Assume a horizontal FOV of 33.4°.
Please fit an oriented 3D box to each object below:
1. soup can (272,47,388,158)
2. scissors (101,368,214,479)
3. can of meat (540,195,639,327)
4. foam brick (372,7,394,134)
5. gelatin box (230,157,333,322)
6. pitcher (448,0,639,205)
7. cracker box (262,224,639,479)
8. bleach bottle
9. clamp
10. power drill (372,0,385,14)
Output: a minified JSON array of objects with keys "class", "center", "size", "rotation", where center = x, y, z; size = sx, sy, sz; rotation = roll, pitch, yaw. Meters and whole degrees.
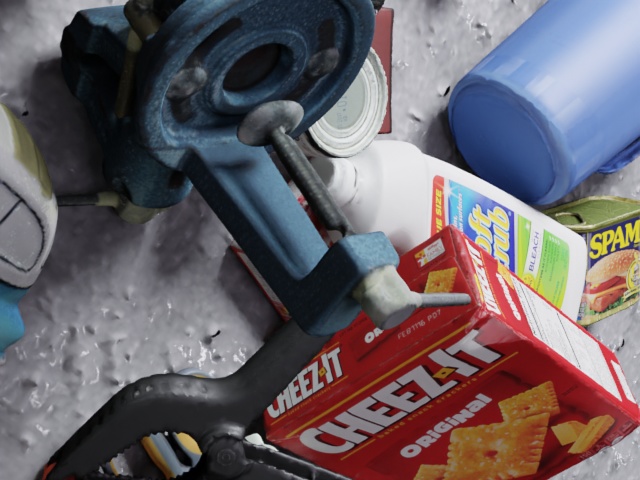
[{"class":"soup can","center":[-0.021,-0.082,0.600],"size":[0.068,0.102,0.068],"rotation":[-9,104,-43]},{"class":"scissors","center":[-0.063,0.158,0.668],"size":[0.096,0.016,0.201],"rotation":[-53,128,-21]},{"class":"can of meat","center":[0.217,0.016,0.861],"size":[0.101,0.058,0.084],"rotation":[-16,110,-39]},{"class":"foam brick","center":[0.010,-0.105,0.658],"size":[0.051,0.053,0.078],"rotation":[-8,102,-40]},{"class":"gelatin box","center":[-0.004,0.001,0.680],"size":[0.089,0.030,0.073],"rotation":[-49,126,-23]},{"class":"pitcher","center":[0.211,-0.124,0.788],"size":[0.242,0.145,0.149],"rotation":[-39,90,-25]},{"class":"cracker box","center":[0.087,0.102,0.695],"size":[0.164,0.072,0.213],"rotation":[-36,135,22]},{"class":"bleach bottle","center":[0.081,0.005,0.700],"size":[0.250,0.068,0.102],"rotation":[22,79,-43]},{"class":"clamp","center":[-0.049,0.101,0.587],"size":[0.210,0.036,0.164],"rotation":[-6,107,-6]},{"class":"power drill","center":[0.059,-0.220,0.653],"size":[0.187,0.058,0.184],"rotation":[-5,85,-44]}]
